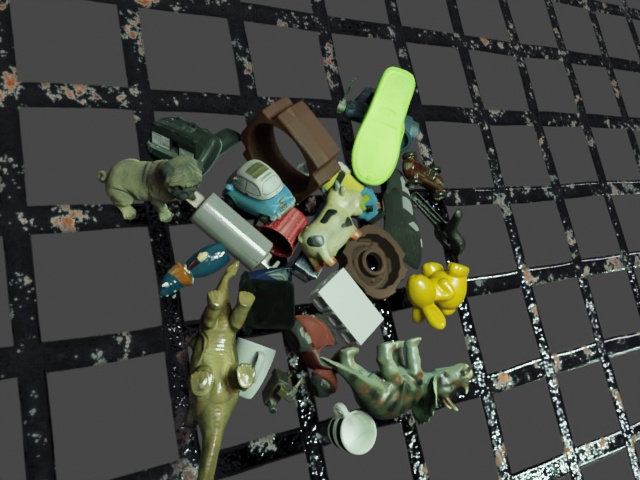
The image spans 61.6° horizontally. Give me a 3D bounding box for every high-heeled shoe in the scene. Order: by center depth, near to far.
[{"bbox_3d":[0.210,-0.058,1.361,0.248,0.086,0.145,69,24,-16],"label":"high-heeled shoe"}]

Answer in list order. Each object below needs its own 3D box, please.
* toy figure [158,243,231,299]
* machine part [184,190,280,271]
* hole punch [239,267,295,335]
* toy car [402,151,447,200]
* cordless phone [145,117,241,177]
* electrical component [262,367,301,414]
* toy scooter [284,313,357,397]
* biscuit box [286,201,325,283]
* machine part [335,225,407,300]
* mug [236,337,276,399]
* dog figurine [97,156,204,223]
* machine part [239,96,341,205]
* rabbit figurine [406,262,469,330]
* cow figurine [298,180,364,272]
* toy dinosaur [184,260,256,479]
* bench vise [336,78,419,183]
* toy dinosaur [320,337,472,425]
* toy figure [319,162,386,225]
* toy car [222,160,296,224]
[{"bbox_3d":[-0.252,0.061,1.059,0.154,0.058,0.064,-30,124,-13],"label":"toy figure"},{"bbox_3d":[-0.184,-0.016,1.114,0.243,0.079,0.079,42,60,-13],"label":"machine part"},{"bbox_3d":[-0.106,0.116,1.100,0.116,0.092,0.142,1,111,2],"label":"hole punch"},{"bbox_3d":[0.276,-0.164,1.388,0.202,0.053,0.089,16,60,-48],"label":"toy car"},{"bbox_3d":[-0.260,-0.217,1.137,0.147,0.088,0.184,25,36,12],"label":"cordless phone"},{"bbox_3d":[-0.078,0.295,1.072,0.045,0.102,0.078,27,89,-16],"label":"electrical component"},{"bbox_3d":[0.011,0.230,1.148,0.135,0.075,0.183,-25,91,-33],"label":"toy scooter"},{"bbox_3d":[-0.003,-0.004,1.217,0.063,0.059,0.202,35,62,-14],"label":"biscuit box"},{"bbox_3d":[0.120,0.055,1.269,0.179,0.056,0.179,9,70,-26],"label":"machine part"},{"bbox_3d":[-0.136,0.254,1.048,0.081,0.110,0.107,24,78,-24],"label":"mug"},{"bbox_3d":[-0.320,-0.119,1.005,0.172,0.190,0.121,3,74,-26],"label":"dog figurine"},{"bbox_3d":[-0.064,-0.189,1.156,0.087,0.201,0.201,-40,96,-34],"label":"machine part"},{"bbox_3d":[0.262,0.127,1.290,0.173,0.122,0.162,6,95,-47],"label":"rabbit figurine"},{"bbox_3d":[0.026,-0.040,1.162,0.127,0.085,0.195,51,60,-14],"label":"cow figurine"},{"bbox_3d":[-0.187,0.253,0.955,0.105,0.198,0.471,13,59,-15],"label":"toy dinosaur"},{"bbox_3d":[0.135,-0.261,1.337,0.223,0.129,0.240,23,62,-18],"label":"bench vise"},{"bbox_3d":[0.151,0.310,1.134,0.404,0.131,0.192,0,72,-40],"label":"toy dinosaur"},{"bbox_3d":[0.073,-0.107,1.278,0.180,0.082,0.089,48,60,-11],"label":"toy figure"},{"bbox_3d":[-0.132,-0.111,1.123,0.162,0.102,0.109,31,57,28],"label":"toy car"}]
